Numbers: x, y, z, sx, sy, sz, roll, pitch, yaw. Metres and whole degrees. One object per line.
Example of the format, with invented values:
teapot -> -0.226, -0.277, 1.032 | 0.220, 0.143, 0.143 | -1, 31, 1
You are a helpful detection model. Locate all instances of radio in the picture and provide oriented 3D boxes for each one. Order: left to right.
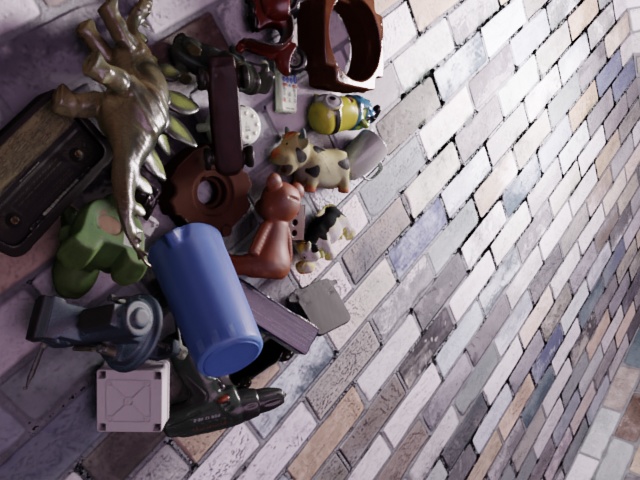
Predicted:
radio -> -0.420, -0.094, 0.776 | 0.131, 0.073, 0.229 | 50, 64, -34

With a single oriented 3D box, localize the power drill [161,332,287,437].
power drill -> -0.195, 0.252, 0.994 | 0.232, 0.086, 0.207 | -19, 109, -12

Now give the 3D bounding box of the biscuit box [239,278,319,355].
biscuit box -> -0.103, 0.151, 1.062 | 0.202, 0.059, 0.063 | 36, 69, -17

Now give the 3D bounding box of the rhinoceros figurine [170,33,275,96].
rhinoceros figurine -> -0.171, -0.302, 0.957 | 0.190, 0.112, 0.073 | 11, 120, -29

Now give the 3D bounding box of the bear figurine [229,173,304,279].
bear figurine -> -0.106, -0.024, 1.034 | 0.120, 0.132, 0.195 | 10, 81, -57

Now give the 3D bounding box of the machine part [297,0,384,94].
machine part -> 0.044, -0.416, 1.131 | 0.201, 0.087, 0.201 | -8, 98, -48

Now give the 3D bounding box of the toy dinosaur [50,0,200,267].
toy dinosaur -> -0.274, -0.190, 0.790 | 0.198, 0.105, 0.471 | 32, 47, -43

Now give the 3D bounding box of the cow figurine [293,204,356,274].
cow figurine -> -0.002, -0.003, 1.172 | 0.167, 0.068, 0.098 | -44, 117, -33

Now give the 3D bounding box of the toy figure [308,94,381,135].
toy figure -> 0.055, -0.274, 1.178 | 0.180, 0.082, 0.089 | -9, 101, -44

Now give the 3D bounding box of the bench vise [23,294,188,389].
bench vise -> -0.312, 0.152, 0.832 | 0.240, 0.224, 0.129 | 37, 37, -51

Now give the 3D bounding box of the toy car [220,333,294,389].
toy car -> -0.128, 0.238, 1.102 | 0.202, 0.056, 0.073 | -28, 108, -37

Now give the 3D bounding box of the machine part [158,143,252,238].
machine part -> -0.207, -0.088, 0.983 | 0.179, 0.056, 0.179 | -6, 99, -42

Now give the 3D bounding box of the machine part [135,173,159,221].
machine part -> -0.289, -0.082, 0.860 | 0.039, 0.139, 0.084 | -36, 124, -4

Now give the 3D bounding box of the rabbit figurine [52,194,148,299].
rabbit figurine -> -0.357, 0.014, 0.812 | 0.121, 0.170, 0.159 | 17, 43, -44

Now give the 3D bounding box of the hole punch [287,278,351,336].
hole punch -> -0.012, 0.156, 1.186 | 0.142, 0.092, 0.116 | -19, 77, -36

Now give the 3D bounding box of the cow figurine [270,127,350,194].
cow figurine -> -0.018, -0.165, 1.125 | 0.195, 0.086, 0.127 | 0, 102, -40

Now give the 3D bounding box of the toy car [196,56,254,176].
toy car -> -0.161, -0.209, 0.916 | 0.089, 0.053, 0.201 | -8, 112, -13

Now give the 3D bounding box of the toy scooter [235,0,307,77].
toy scooter -> -0.101, -0.401, 1.021 | 0.135, 0.075, 0.183 | -8, 92, -18

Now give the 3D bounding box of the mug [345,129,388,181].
mug -> 0.096, -0.180, 1.235 | 0.107, 0.081, 0.109 | -44, 129, -16
